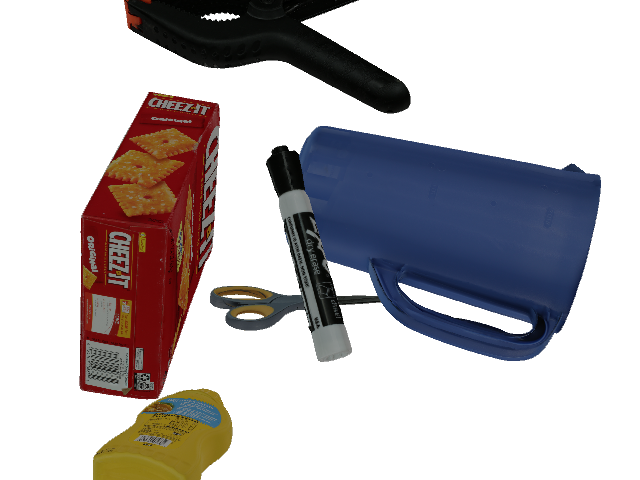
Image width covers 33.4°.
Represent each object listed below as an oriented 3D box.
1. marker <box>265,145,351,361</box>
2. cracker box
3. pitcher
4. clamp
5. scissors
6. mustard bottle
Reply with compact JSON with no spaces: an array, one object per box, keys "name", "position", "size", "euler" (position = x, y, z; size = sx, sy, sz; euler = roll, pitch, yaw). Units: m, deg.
[{"name":"marker","position":[-0.007,0.005,0.574],"size":[0.020,0.121,0.020],"euler":[-14,-17,-4]},{"name":"cracker box","position":[-0.134,-0.001,0.869],"size":[0.072,0.164,0.213],"euler":[9,32,1]},{"name":"pitcher","position":[0.096,-0.008,0.871],"size":[0.243,0.145,0.149],"euler":[14,16,7]},{"name":"clamp","position":[-0.031,-0.147,0.741],"size":[0.210,0.164,0.036],"euler":[-1,-42,-3]},{"name":"scissors","position":[-0.024,0.077,1.193],"size":[0.201,0.016,0.096],"euler":[5,24,-4]},{"name":"mustard bottle","position":[-0.140,0.193,1.049],"size":[0.096,0.058,0.191],"euler":[7,17,15]}]
